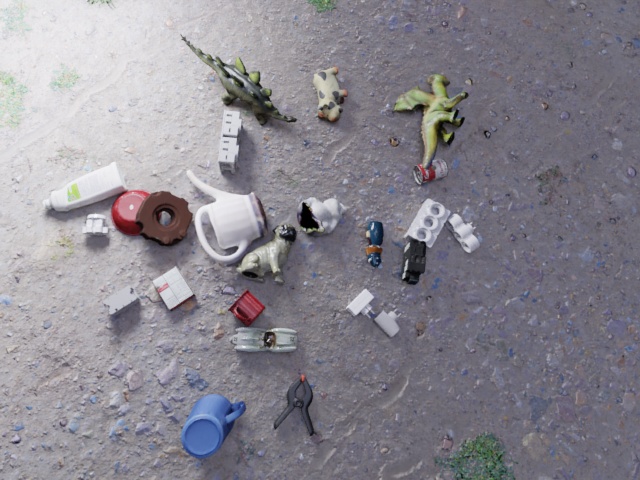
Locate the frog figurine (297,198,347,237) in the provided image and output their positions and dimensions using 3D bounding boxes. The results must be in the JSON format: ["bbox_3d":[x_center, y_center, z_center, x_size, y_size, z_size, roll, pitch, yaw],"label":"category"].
[{"bbox_3d":[0.005,-0.086,1.711,0.138,0.120,0.161,43,39,15],"label":"frog figurine"}]

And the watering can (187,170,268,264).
[{"bbox_3d":[-0.299,-0.097,1.667,0.225,0.102,0.352,-16,74,-11],"label":"watering can"}]

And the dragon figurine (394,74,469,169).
[{"bbox_3d":[0.380,-0.450,1.852,0.244,0.119,0.416,27,68,24],"label":"dragon figurine"}]
